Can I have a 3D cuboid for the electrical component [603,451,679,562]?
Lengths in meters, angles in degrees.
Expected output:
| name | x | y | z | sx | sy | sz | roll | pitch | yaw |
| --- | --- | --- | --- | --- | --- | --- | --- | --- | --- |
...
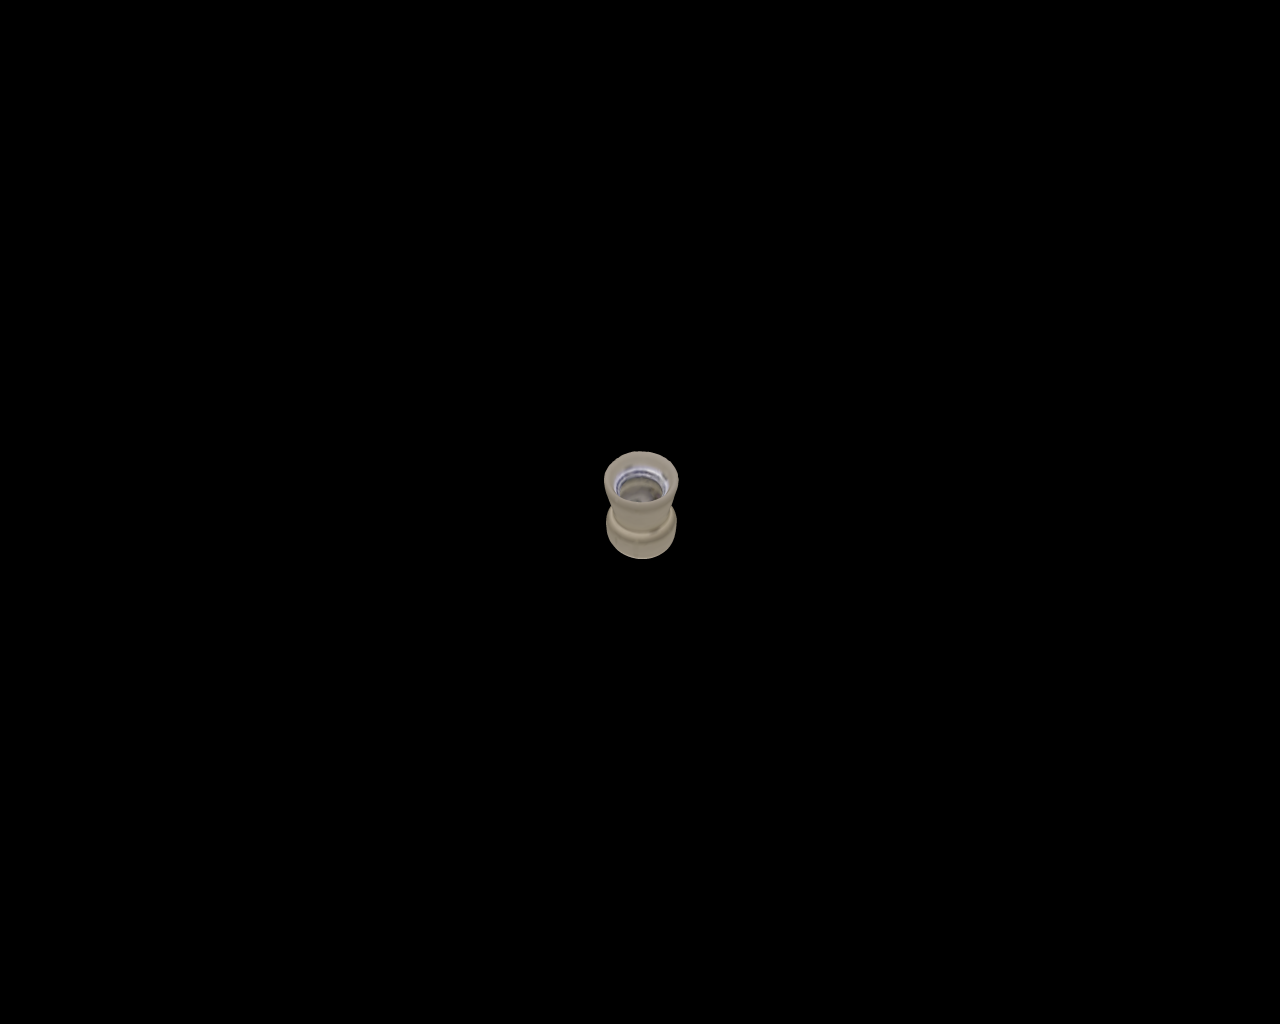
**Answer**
| name | x | y | z | sx | sy | sz | roll | pitch | yaw |
| --- | --- | --- | --- | --- | --- | --- | --- | --- | --- |
| electrical component | 0.001 | -0.003 | 0.650 | 0.045 | 0.045 | 0.055 | 0 | -42 | 0 |
